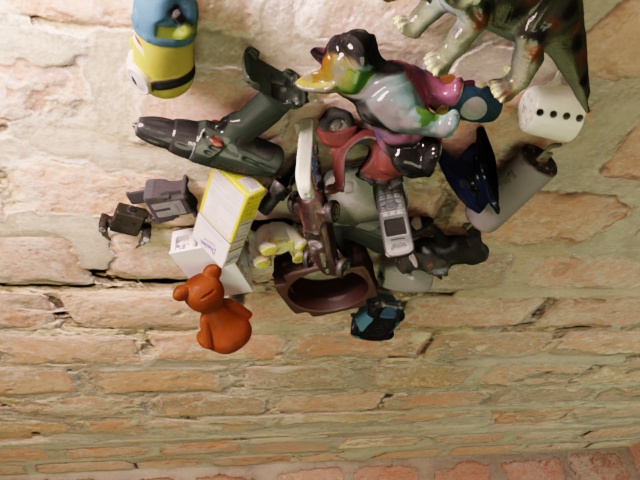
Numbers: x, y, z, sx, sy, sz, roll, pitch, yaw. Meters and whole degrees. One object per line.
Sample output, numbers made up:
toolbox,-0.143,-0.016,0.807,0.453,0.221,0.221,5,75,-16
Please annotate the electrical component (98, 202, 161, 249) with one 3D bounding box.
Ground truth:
electrical component,-0.356,-0.026,0.997,0.102,0.045,0.078,20,139,-30

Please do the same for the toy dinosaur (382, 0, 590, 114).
toy dinosaur,0.237,-0.282,0.657,0.405,0.131,0.192,8,143,-23

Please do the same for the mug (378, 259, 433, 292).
mug,0.183,0.064,1.163,0.107,0.081,0.109,-4,117,-13

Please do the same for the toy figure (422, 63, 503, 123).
toy figure,0.198,-0.216,0.800,0.154,0.058,0.064,11,103,-19

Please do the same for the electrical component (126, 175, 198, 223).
electrical component,-0.282,-0.070,0.945,0.119,0.048,0.074,-7,144,-1

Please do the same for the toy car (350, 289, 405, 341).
toy car,0.134,0.170,1.284,0.109,0.103,0.161,8,138,-14

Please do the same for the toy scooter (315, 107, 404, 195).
toy scooter,0.072,-0.127,0.861,0.184,0.075,0.135,12,108,-15

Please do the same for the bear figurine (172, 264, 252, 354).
bear figurine,-0.225,0.140,1.100,0.132,0.120,0.195,15,141,57

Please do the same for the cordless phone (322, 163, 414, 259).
cordless phone,0.085,-0.041,0.916,0.147,0.184,0.088,-10,149,6

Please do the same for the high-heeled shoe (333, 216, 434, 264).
high-heeled shoe,0.099,-0.045,1.040,0.249,0.145,0.086,-21,168,-29

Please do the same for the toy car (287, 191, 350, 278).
toy car,-0.002,-0.003,0.935,0.089,0.053,0.201,15,139,25

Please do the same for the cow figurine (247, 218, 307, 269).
cow figurine,-0.059,-0.008,1.037,0.167,0.098,0.068,-9,143,-29

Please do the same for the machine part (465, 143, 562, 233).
machine part,0.342,-0.090,0.973,0.079,0.079,0.243,11,142,-21

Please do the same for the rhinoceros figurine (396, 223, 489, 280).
rhinoceros figurine,0.247,0.029,1.099,0.190,0.112,0.073,-8,147,-10

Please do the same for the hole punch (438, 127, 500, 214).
hole punch,0.249,-0.111,0.907,0.092,0.116,0.142,-11,144,22

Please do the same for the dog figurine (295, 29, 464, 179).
dog figurine,0.077,-0.188,0.740,0.219,0.108,0.191,20,149,2

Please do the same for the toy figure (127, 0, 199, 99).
toy figure,-0.193,-0.255,0.673,0.089,0.082,0.180,11,139,-19

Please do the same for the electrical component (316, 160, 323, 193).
electrical component,-0.009,-0.091,0.936,0.021,0.063,0.094,0,145,-7

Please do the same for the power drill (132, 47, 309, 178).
power drill,-0.131,-0.177,0.789,0.232,0.086,0.207,19,134,-32

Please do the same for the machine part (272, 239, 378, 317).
machine part,0.013,0.076,1.154,0.201,0.087,0.201,-14,142,12
